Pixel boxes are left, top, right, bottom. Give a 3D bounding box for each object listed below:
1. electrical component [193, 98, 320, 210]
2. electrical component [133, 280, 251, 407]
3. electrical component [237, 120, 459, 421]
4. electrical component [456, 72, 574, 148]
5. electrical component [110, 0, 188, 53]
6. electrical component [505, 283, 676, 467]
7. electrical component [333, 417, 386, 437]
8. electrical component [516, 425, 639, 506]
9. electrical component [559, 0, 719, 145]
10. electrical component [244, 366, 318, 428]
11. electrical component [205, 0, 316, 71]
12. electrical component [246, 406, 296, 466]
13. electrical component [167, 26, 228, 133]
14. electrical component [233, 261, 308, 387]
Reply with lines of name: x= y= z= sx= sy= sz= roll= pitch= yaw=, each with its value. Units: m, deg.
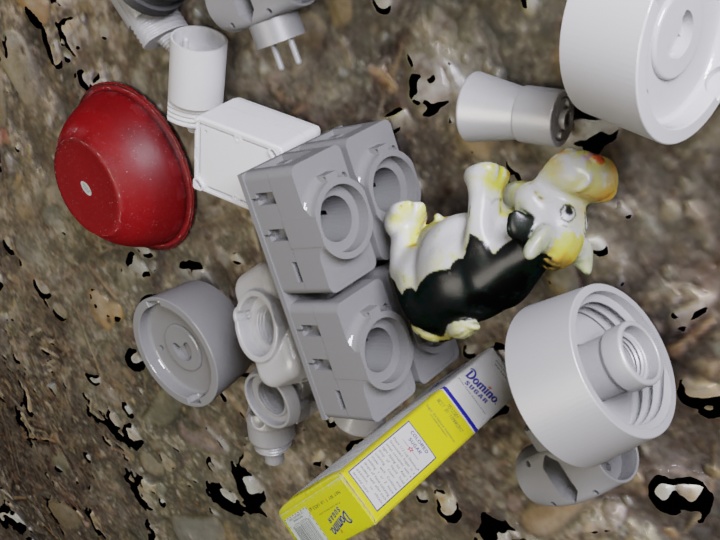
electrical component: x=-0.071 y=-0.084 z=0.811 sx=0.096 sy=0.061 sz=0.061 roll=23 pitch=126 yaw=24
electrical component: x=-0.144 y=0.061 z=0.963 sx=0.108 sy=0.060 sz=0.108 roll=23 pitch=128 yaw=33
electrical component: x=0.000 y=0.000 z=0.757 sx=0.060 sy=0.105 sz=0.186 roll=-2 pitch=112 yaw=44
electrical component: x=0.097 y=-0.096 z=0.657 sx=0.065 sy=0.044 sz=0.044 roll=14 pitch=123 yaw=32
electrical component: x=-0.166 y=-0.206 z=0.836 sx=0.043 sy=0.043 sz=0.081 roll=-33 pitch=90 yaw=48
electrical component: x=0.148 y=0.060 z=0.656 sx=0.060 sy=0.108 sz=0.108 roll=-31 pitch=91 yaw=42
electrical component: x=0.004 y=0.099 z=0.858 sx=0.045 sy=0.045 sz=0.055 roll=35 pitch=133 yaw=23
electrical component: x=0.140 y=0.118 z=0.742 sx=0.077 sy=0.043 sz=0.079 roll=-32 pitch=90 yaw=48
electrical component: x=0.145 y=-0.123 z=0.548 sx=0.060 sy=0.108 sz=0.108 roll=24 pitch=129 yaw=39
electrical component: x=-0.060 y=0.098 z=0.908 sx=0.058 sy=0.057 sz=0.078 roll=32 pitch=132 yaw=26
electrical component: x=-0.062 y=-0.179 z=0.753 sx=0.077 sy=0.043 sz=0.079 roll=-7 pitch=109 yaw=45
electrical component: x=-0.079 y=0.147 z=0.966 sx=0.043 sy=0.043 sz=0.062 roll=20 pitch=127 yaw=34
electrical component: x=-0.127 y=-0.143 z=0.837 sx=0.043 sy=0.043 sz=0.081 roll=32 pitch=133 yaw=26
electrical component: x=-0.059 y=0.041 z=0.851 sx=0.054 sy=0.059 sz=0.095 roll=-31 pitch=72 yaw=47
